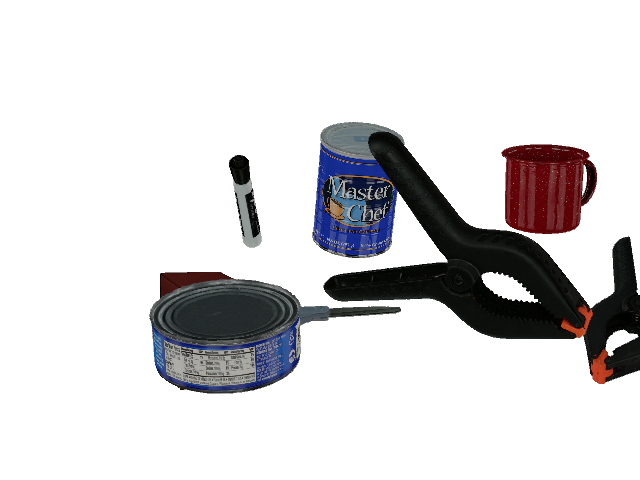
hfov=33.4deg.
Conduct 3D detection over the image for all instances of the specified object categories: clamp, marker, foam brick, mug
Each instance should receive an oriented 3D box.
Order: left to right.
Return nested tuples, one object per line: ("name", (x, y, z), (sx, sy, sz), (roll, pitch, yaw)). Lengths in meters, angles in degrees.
("foam brick", (-0.091, 0.067, 0.811), (0.052, 0.078, 0.051), (-3, 13, -29))
("marker", (-0.072, -0.037, 1.021), (0.020, 0.020, 0.121), (0, -39, 4))
("clamp", (0.107, 0.012, 0.810), (0.210, 0.165, 0.036), (20, 40, 15))
("mug", (0.254, -0.058, 1.170), (0.117, 0.081, 0.093), (-10, 19, -27))
("clamp", (0.288, 0.061, 0.985), (0.171, 0.039, 0.120), (-35, 40, -26))

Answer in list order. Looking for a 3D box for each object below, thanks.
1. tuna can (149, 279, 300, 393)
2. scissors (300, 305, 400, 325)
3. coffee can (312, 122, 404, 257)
("tuna can", (-0.053, 0.054, 0.611), (0.086, 0.034, 0.086), (-1, 21, 0))
("scissors", (-0.008, 0.090, 1.193), (0.201, 0.016, 0.096), (4, 22, -1))
("coffee can", (0.046, -0.064, 1.329), (0.103, 0.140, 0.103), (4, 28, -2))
